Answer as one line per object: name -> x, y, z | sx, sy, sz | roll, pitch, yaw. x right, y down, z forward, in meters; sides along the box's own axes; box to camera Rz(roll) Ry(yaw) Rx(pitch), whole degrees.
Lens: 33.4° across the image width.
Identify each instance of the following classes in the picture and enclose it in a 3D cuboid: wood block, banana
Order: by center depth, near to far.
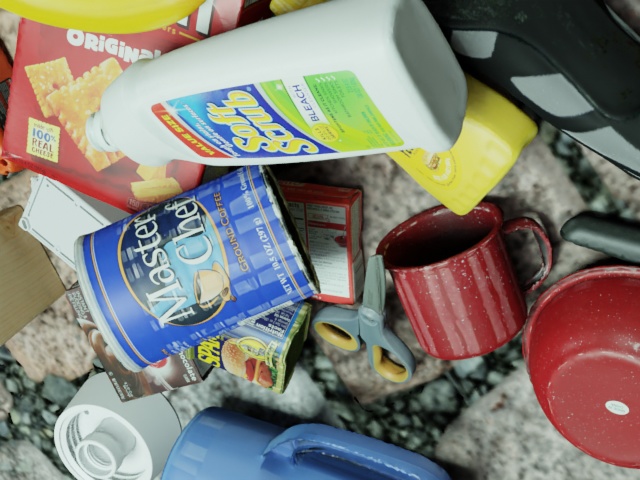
banana -> -0.160, -0.164, 0.689 | 0.198, 0.037, 0.069 | 16, 156, 10
wood block -> -0.312, 0.061, 0.860 | 0.090, 0.205, 0.091 | -17, 108, 28

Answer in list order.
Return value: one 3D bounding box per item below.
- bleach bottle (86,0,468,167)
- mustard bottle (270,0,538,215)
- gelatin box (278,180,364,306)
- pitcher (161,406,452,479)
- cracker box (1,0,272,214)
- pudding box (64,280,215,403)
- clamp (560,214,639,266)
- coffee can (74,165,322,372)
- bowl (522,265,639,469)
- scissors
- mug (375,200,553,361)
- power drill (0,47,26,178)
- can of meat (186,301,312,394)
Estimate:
bleach bottle -> -0.042, -0.085, 0.671 | 0.251, 0.068, 0.102 | -9, 138, 32
mustard bottle -> 0.046, -0.103, 0.709 | 0.191, 0.058, 0.096 | 39, 153, 2
gelatin box -> -0.005, 0.001, 0.806 | 0.073, 0.030, 0.089 | 8, 120, 21
pitcher -> -0.003, 0.215, 0.859 | 0.243, 0.145, 0.149 | 18, 86, 17
cracker box -> -0.133, -0.129, 0.769 | 0.164, 0.072, 0.214 | 24, 121, 10
pudding box -> -0.150, 0.074, 0.898 | 0.090, 0.039, 0.113 | -17, 107, 29
clamp -> 0.280, 0.043, 0.703 | 0.210, 0.036, 0.164 | -10, 112, 31
coffee can -> -0.083, 0.017, 0.735 | 0.140, 0.103, 0.103 | -23, 106, 3
bowl -> 0.206, 0.099, 0.720 | 0.162, 0.055, 0.162 | 16, 125, 23
scissors -> 0.023, 0.049, 0.769 | 0.096, 0.016, 0.201 | 20, 155, 27
mug -> 0.106, 0.025, 0.744 | 0.117, 0.093, 0.081 | -23, 112, 0
power drill -> -0.329, -0.101, 0.876 | 0.188, 0.057, 0.184 | -13, 113, 31
can of meat -> -0.056, 0.070, 0.831 | 0.084, 0.057, 0.102 | 22, 152, 7
